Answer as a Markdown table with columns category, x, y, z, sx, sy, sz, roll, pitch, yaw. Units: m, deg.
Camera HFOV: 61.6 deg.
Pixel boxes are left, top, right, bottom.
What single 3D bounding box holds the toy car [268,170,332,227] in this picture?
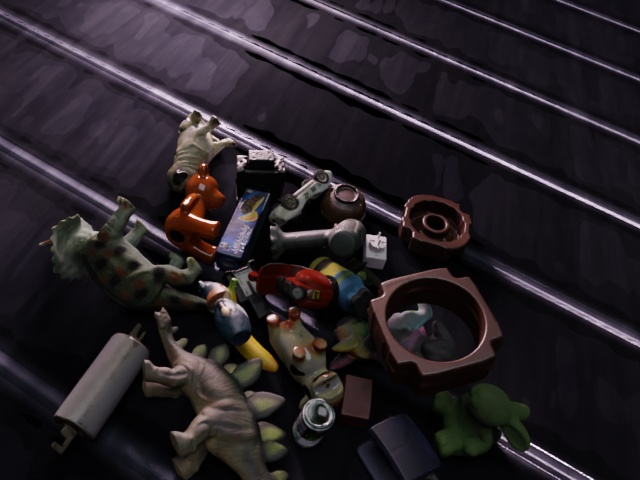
| category | x | y | z | sx | sy | sz | roll | pitch | yaw |
| --- | --- | --- | --- | --- | --- | --- | --- | --- | --- |
| toy car | -0.043 | -0.100 | 1.261 | 0.056 | 0.073 | 0.202 | 51 | 55 | -5 |

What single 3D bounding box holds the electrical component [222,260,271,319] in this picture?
| category | x | y | z | sx | sy | sz | roll | pitch | yaw |
| --- | --- | --- | --- | --- | --- | --- | --- | --- | --- |
| electrical component | -0.141 | 0.106 | 1.092 | 0.075 | 0.047 | 0.119 | -27 | 78 | -26 |

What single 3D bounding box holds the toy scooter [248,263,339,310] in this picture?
| category | x | y | z | sx | sy | sz | roll | pitch | yaw |
| --- | --- | --- | --- | --- | --- | --- | --- | --- | --- |
| toy scooter | -0.059 | 0.084 | 1.037 | 0.135 | 0.075 | 0.184 | 8 | 6 | -38 |

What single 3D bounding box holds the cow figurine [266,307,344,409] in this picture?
| category | x | y | z | sx | sy | sz | roll | pitch | yaw |
| --- | --- | --- | --- | --- | --- | --- | --- | --- | --- |
| cow figurine | -0.027 | 0.229 | 0.985 | 0.085 | 0.127 | 0.195 | -22 | 44 | -26 |

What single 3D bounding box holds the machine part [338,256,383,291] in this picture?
| category | x | y | z | sx | sy | sz | roll | pitch | yaw |
| --- | --- | --- | --- | --- | --- | --- | --- | --- | --- |
| machine part | 0.105 | 0.084 | 1.151 | 0.139 | 0.039 | 0.084 | 38 | 20 | 16 |

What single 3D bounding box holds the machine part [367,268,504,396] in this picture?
| category | x | y | z | sx | sy | sz | roll | pitch | yaw |
| --- | --- | --- | --- | --- | --- | --- | --- | --- | --- |
| machine part | 0.197 | 0.159 | 0.946 | 0.201 | 0.087 | 0.201 | -13 | 49 | -10 |

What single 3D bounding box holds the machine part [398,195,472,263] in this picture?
| category | x | y | z | sx | sy | sz | roll | pitch | yaw |
| --- | --- | --- | --- | --- | --- | --- | --- | --- | --- |
| machine part | 0.272 | -0.030 | 1.278 | 0.179 | 0.056 | 0.179 | 5 | 49 | -6 |

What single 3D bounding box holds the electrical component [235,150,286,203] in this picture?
| category | x | y | z | sx | sy | sz | roll | pitch | yaw |
| --- | --- | --- | --- | --- | --- | --- | --- | --- | --- |
| electrical component | -0.139 | -0.148 | 1.247 | 0.115 | 0.134 | 0.058 | -3 | 51 | -10 |

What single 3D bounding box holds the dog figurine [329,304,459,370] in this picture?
| category | x | y | z | sx | sy | sz | roll | pitch | yaw |
| --- | --- | --- | --- | --- | --- | --- | --- | --- | --- |
| dog figurine | 0.128 | 0.211 | 1.023 | 0.219 | 0.108 | 0.192 | -16 | 51 | -17 |

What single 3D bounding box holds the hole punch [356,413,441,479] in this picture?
| category | x | y | z | sx | sy | sz | roll | pitch | yaw |
| --- | --- | --- | --- | --- | --- | --- | --- | --- | --- |
| hole punch | 0.140 | 0.361 | 0.918 | 0.116 | 0.092 | 0.142 | -20 | 54 | -29 |

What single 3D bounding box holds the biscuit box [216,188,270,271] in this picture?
| category | x | y | z | sx | sy | sz | roll | pitch | yaw |
| --- | --- | --- | --- | --- | --- | --- | --- | --- | --- |
| biscuit box | -0.168 | -0.023 | 1.187 | 0.059 | 0.062 | 0.203 | 15 | 50 | 3 |

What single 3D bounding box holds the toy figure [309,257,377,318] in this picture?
| category | x | y | z | sx | sy | sz | roll | pitch | yaw |
| --- | --- | --- | --- | --- | --- | --- | --- | --- | --- |
| toy figure | 0.043 | 0.090 | 1.080 | 0.082 | 0.089 | 0.180 | -14 | 20 | -25 |

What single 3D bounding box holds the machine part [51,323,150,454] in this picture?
| category | x | y | z | sx | sy | sz | roll | pitch | yaw |
| --- | --- | --- | --- | --- | --- | --- | --- | --- | --- |
| machine part | -0.370 | 0.248 | 0.920 | 0.079 | 0.079 | 0.243 | 21 | 51 | 6 |

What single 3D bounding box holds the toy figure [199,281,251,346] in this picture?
| category | x | y | z | sx | sy | sz | roll | pitch | yaw |
| --- | --- | --- | --- | --- | --- | --- | --- | --- | --- |
| toy figure | -0.177 | 0.127 | 0.992 | 0.058 | 0.064 | 0.155 | -7 | 42 | -35 |

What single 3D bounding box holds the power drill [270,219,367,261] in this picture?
| category | x | y | z | sx | sy | sz | roll | pitch | yaw |
| --- | --- | --- | --- | --- | --- | --- | --- | --- | --- |
| power drill | -0.002 | -0.004 | 1.162 | 0.207 | 0.086 | 0.232 | 2 | 10 | 1 |

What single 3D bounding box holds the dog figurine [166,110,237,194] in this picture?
| category | x | y | z | sx | sy | sz | roll | pitch | yaw |
| --- | --- | --- | --- | --- | --- | --- | --- | --- | --- |
| dog figurine | -0.323 | -0.206 | 1.296 | 0.190 | 0.121 | 0.173 | -51 | 35 | -17 |

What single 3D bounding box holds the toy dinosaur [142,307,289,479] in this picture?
| category | x | y | z | sx | sy | sz | roll | pitch | yaw |
| --- | --- | --- | --- | --- | --- | --- | --- | --- | --- |
| toy dinosaur | -0.158 | 0.303 | 0.900 | 0.198 | 0.105 | 0.472 | -21 | 64 | -29 |

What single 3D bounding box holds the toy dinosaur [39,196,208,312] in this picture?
| category | x | y | z | sx | sy | sz | roll | pitch | yaw |
| --- | --- | --- | --- | --- | --- | --- | --- | --- | --- |
| toy dinosaur | -0.371 | 0.062 | 1.052 | 0.405 | 0.131 | 0.192 | 39 | 71 | 8 |

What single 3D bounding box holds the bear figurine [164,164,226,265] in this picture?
| category | x | y | z | sx | sy | sz | roll | pitch | yaw |
| --- | --- | --- | --- | --- | --- | --- | --- | --- | --- |
| bear figurine | -0.252 | -0.063 | 1.173 | 0.132 | 0.120 | 0.196 | 22 | 45 | 3 |

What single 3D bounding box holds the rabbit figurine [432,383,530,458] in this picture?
| category | x | y | z | sx | sy | sz | roll | pitch | yaw |
| --- | --- | --- | --- | --- | --- | --- | --- | --- | --- |
| rabbit figurine | 0.283 | 0.312 | 0.927 | 0.159 | 0.170 | 0.121 | 16 | 51 | 3 |
